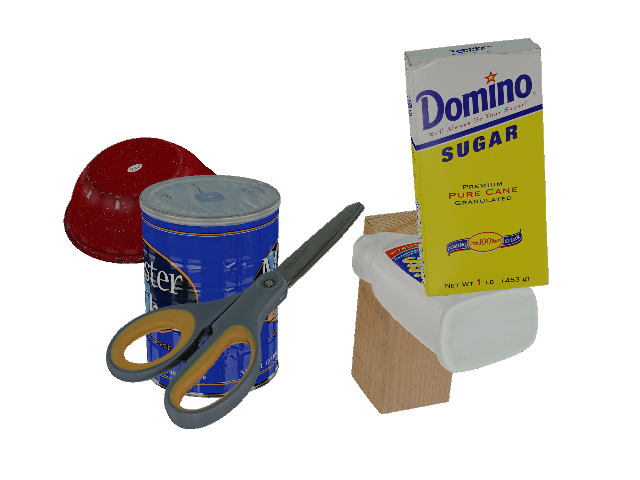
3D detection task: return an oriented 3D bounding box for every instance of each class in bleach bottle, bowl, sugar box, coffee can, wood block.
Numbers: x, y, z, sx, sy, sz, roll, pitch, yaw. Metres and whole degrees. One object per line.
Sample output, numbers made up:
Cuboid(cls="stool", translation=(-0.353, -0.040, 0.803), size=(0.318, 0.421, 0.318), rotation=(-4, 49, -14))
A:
Cuboid(cls="bleach bottle", translation=(0.092, 0.042, 1.001), size=(0.102, 0.068, 0.251), rotation=(-13, 21, -22))
Cuboid(cls="bowl", translation=(-0.174, -0.051, 1.030), size=(0.162, 0.055, 0.162), rotation=(-4, 42, 4))
Cuboid(cls="sugar box", translation=(0.113, -0.051, 0.768), size=(0.093, 0.176, 0.048), rotation=(-7, 22, 1))
Cuboid(cls="coffee can", translation=(-0.082, 0.032, 0.801), size=(0.103, 0.140, 0.103), rotation=(1, 20, -1))
Cuboid(cls="wood block", translation=(0.097, 0.079, 1.197), size=(0.090, 0.206, 0.090), rotation=(-7, 27, -20))

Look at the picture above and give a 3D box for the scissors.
Cuboid(cls="scissors", translation=(-0.050, 0.030, 0.623), size=(0.096, 0.016, 0.201), rotation=(10, 40, 18))
